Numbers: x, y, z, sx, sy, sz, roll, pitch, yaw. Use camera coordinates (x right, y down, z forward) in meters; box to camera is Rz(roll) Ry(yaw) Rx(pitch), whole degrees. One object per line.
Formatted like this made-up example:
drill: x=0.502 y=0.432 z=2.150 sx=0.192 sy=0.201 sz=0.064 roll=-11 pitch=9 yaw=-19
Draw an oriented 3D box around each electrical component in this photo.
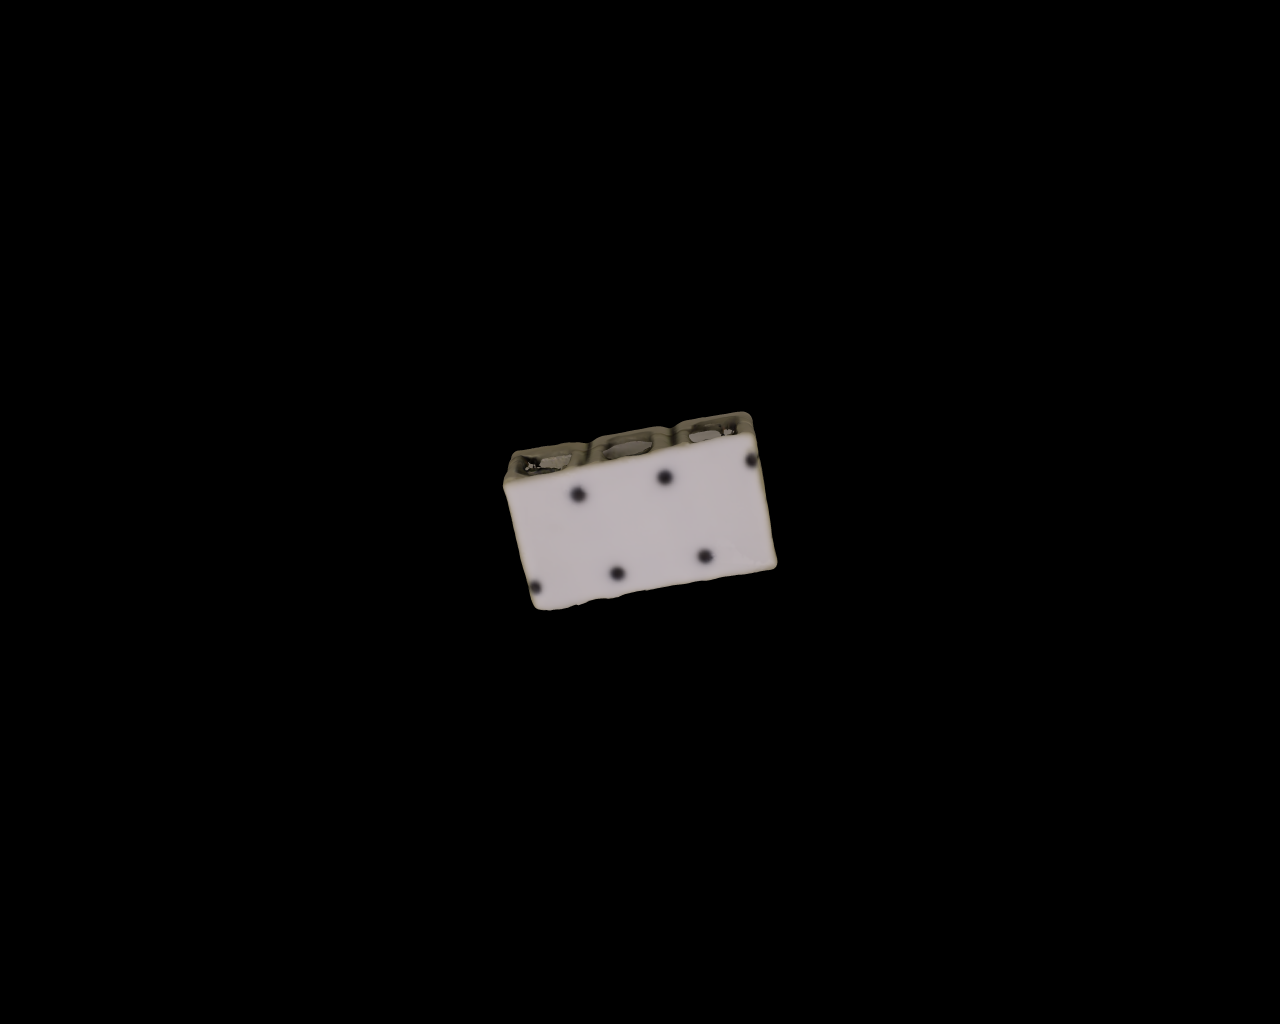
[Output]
electrical component: x=0.001 y=-0.003 z=0.650 sx=0.150 sy=0.089 sz=0.062 roll=-10 pitch=20 yaw=3
